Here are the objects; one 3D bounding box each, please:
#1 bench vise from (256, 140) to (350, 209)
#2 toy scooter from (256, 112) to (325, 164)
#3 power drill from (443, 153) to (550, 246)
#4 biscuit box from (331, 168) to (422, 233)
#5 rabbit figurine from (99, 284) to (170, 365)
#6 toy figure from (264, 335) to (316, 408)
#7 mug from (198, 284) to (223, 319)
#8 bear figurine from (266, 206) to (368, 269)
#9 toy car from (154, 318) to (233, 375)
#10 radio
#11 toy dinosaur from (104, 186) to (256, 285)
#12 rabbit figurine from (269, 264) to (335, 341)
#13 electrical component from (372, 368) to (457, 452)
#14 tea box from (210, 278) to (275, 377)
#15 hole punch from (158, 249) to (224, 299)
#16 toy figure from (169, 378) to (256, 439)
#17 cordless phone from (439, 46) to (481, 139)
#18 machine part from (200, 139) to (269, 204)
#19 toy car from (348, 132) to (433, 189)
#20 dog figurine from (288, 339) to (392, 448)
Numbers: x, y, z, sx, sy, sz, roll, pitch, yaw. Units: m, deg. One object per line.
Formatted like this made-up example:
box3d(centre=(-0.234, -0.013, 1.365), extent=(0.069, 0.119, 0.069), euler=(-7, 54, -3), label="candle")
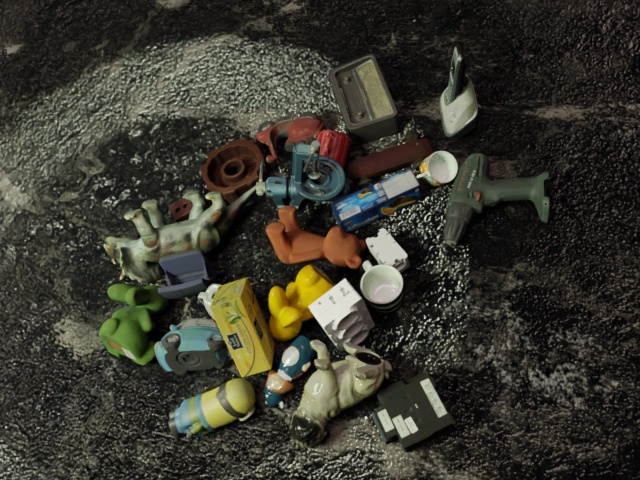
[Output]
box3d(centre=(-0.038, -0.148, 1.211), extent=(0.224, 0.240, 0.129), euler=(11, 65, 2), label="bench vise")
box3d(centre=(-0.079, -0.252, 1.363), extent=(0.184, 0.075, 0.135), euler=(-5, 52, 15), label="toy scooter")
box3d(centre=(0.378, -0.080, 1.145), extent=(0.208, 0.085, 0.232), euler=(1, 58, 25), label="power drill")
box3d(centre=(0.129, -0.086, 1.222), extent=(0.203, 0.062, 0.059), euler=(-24, 58, 2), label="biscuit box")
box3d(centre=(-0.412, 0.162, 1.198), extent=(0.121, 0.158, 0.170), euler=(6, 48, 29), label="rabbit figurine")
box3d(centre=(-0.067, 0.265, 1.083), extent=(0.154, 0.057, 0.064), euler=(-54, 24, -15), label="toy figure")
box3d(centre=(-0.217, 0.133, 1.169), extent=(0.110, 0.107, 0.081), euler=(19, 66, 22), label="mug")
box3d(centre=(-0.001, 0.000, 1.174), extent=(0.196, 0.131, 0.120), euler=(-1, 32, 22), label="bear figurine")
box3d(centre=(-0.262, 0.215, 1.141), extent=(0.162, 0.109, 0.103), euler=(-8, 41, 2), label="toy car")
box3d(centre=(0.111, -0.358, 1.375), extent=(0.131, 0.073, 0.230), euler=(-18, 57, 5), label="radio")
box3d(centre=(-0.319, -0.009, 1.269), extent=(0.405, 0.192, 0.131), euler=(-11, 22, -6), label="toy dinosaur")
box3d(centre=(-0.040, 0.143, 1.104), extent=(0.173, 0.162, 0.122), euler=(-46, 71, 8), label="rabbit figurine")
box3d(centre=(0.166, 0.317, 0.986), extent=(0.134, 0.058, 0.115), euler=(-25, 55, 1), label="electrical component")
box3d(centre=(-0.152, 0.174, 1.079), extent=(0.068, 0.169, 0.098), euler=(-17, 21, 6), label="tea box")
box3d(centre=(-0.295, 0.093, 1.207), extent=(0.142, 0.115, 0.092), euler=(-16, 52, 4), label="hole punch")
box3d(centre=(-0.213, 0.335, 1.063), extent=(0.180, 0.089, 0.082), euler=(-19, 66, 2), label="toy figure")
box3d(centre=(0.328, -0.339, 1.238), extent=(0.089, 0.184, 0.146), euler=(-5, 60, 7), label="cordless phone")
box3d(centre=(-0.216, -0.174, 1.375), extent=(0.179, 0.056, 0.179), euler=(-7, 58, 11), label="machine part")
box3d(centre=(0.165, -0.187, 1.275), extent=(0.202, 0.053, 0.089), euler=(-19, 73, 4), label="toy car")
box3d(centre=(0.037, 0.301, 1.009), extent=(0.172, 0.121, 0.190), euler=(11, 104, 2), label="dog figurine")
